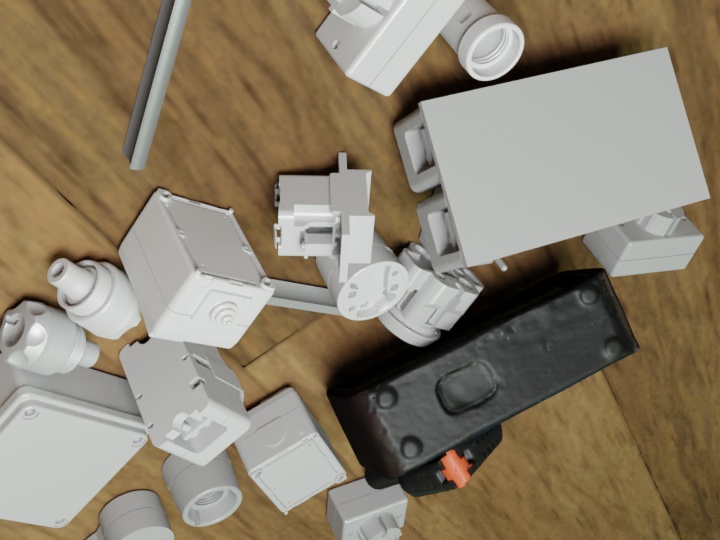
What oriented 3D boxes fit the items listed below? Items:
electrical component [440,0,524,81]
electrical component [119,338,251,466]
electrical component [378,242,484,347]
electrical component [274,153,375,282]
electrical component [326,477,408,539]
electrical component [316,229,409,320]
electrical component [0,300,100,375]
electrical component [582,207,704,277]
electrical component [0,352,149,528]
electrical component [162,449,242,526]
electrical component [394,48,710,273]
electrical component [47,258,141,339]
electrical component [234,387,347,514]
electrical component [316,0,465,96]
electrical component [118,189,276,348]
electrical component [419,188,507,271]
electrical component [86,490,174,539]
[{"bbox_3d":[0.073,-0.145,0.662,0.040,0.046,0.040,-18,139,-17],"label":"electrical component"},{"bbox_3d":[-0.118,0.083,0.740,0.050,0.089,0.056,-40,140,9],"label":"electrical component"},{"bbox_3d":[0.047,0.020,0.810,0.078,0.058,0.057,16,119,-43],"label":"electrical component"},{"bbox_3d":[-0.024,-0.035,0.697,0.064,0.081,0.042,2,134,-4],"label":"electrical component"},{"bbox_3d":[0.014,0.236,0.997,0.066,0.076,0.047,-15,138,-20],"label":"electrical component"},{"bbox_3d":[0.000,0.000,0.765,0.055,0.047,0.055,-18,139,-17],"label":"electrical component"},{"bbox_3d":[-0.196,0.047,0.688,0.043,0.043,0.062,-45,140,15],"label":"electrical component"},{"bbox_3d":[0.240,-0.040,0.881,0.083,0.047,0.075,-5,135,-28],"label":"electrical component"},{"bbox_3d":[-0.220,0.116,0.734,0.108,0.056,0.109,-46,139,16],"label":"electrical component"},{"bbox_3d":[-0.125,0.172,0.862,0.055,0.047,0.055,-18,139,-17],"label":"electrical component"},{"bbox_3d":[0.126,-0.072,0.716,0.186,0.105,0.060,-15,179,-20],"label":"electrical component"},{"bbox_3d":[-0.168,0.014,0.673,0.043,0.043,0.062,-39,139,8],"label":"electrical component"},{"bbox_3d":[-0.057,0.146,0.869,0.062,0.061,0.096,-30,141,-3],"label":"electrical component"},{"bbox_3d":[0.007,-0.154,0.608,0.076,0.047,0.083,18,120,-44],"label":"electrical component"},{"bbox_3d":[-0.102,0.007,0.666,0.062,0.096,0.061,14,123,-42],"label":"electrical component"},{"bbox_3d":[0.088,-0.032,0.767,0.047,0.075,0.083,-8,135,-26],"label":"electrical component"},{"bbox_3d":[-0.195,0.252,0.879,0.052,0.073,0.138,9,126,-39],"label":"electrical component"}]
